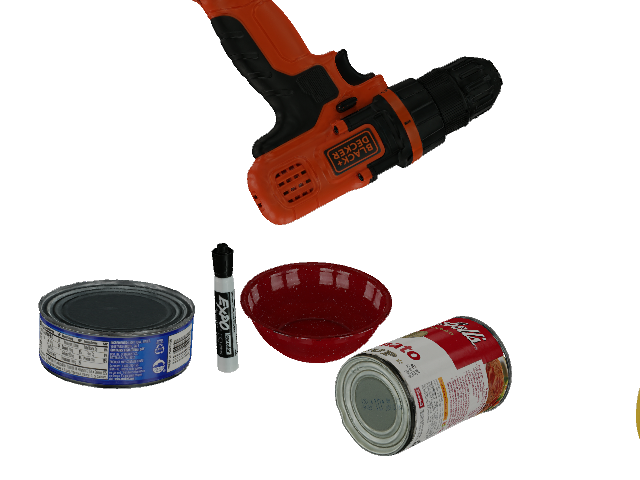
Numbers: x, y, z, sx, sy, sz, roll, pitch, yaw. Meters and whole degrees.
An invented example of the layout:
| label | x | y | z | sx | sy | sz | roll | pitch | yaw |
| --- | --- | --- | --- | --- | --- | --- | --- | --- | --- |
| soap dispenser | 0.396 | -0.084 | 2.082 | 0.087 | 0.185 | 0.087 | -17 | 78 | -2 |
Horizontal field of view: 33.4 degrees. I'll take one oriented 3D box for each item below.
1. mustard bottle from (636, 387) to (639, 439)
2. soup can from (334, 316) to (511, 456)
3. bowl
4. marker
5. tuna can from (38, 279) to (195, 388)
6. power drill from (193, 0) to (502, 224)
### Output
| label | x | y | z | sx | sy | sz | roll | pitch | yaw |
| --- | --- | --- | --- | --- | --- | --- | --- | --- | --- |
| mustard bottle | 0.207 | 0.099 | 0.528 | 0.096 | 0.058 | 0.191 | 3 | 39 | 10 |
| soup can | 0.067 | 0.094 | 0.695 | 0.102 | 0.068 | 0.069 | -14 | 10 | -43 |
| bowl | -0.005 | 0.084 | 1.144 | 0.162 | 0.055 | 0.162 | 1 | 28 | -1 |
| marker | -0.084 | 0.060 | 0.942 | 0.020 | 0.121 | 0.020 | -1 | 23 | 0 |
| tuna can | -0.114 | 0.051 | 0.596 | 0.086 | 0.034 | 0.086 | 5 | 16 | -2 |
| power drill | 0.007 | -0.127 | 0.691 | 0.184 | 0.187 | 0.057 | -29 | 4 | -11 |
